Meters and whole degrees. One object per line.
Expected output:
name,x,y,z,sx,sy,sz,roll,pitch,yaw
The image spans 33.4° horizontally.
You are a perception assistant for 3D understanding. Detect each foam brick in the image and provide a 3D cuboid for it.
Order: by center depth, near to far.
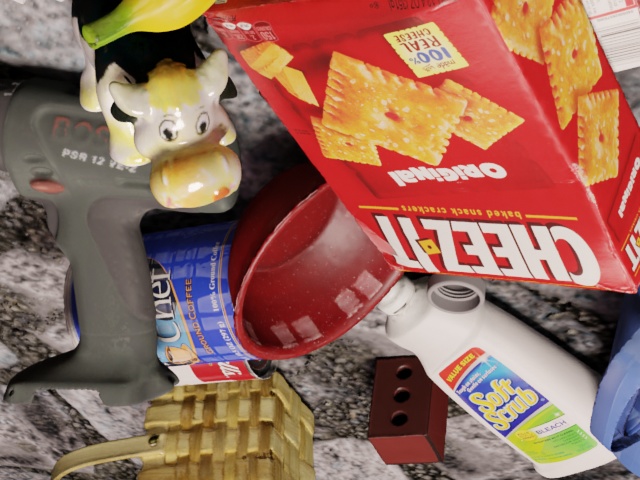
foam brick,0.075,0.142,0.893,0.053,0.078,0.051,-8,139,21

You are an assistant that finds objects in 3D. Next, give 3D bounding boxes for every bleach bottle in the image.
bleach bottle,0.132,0.100,0.836,0.250,0.068,0.103,35,138,-26

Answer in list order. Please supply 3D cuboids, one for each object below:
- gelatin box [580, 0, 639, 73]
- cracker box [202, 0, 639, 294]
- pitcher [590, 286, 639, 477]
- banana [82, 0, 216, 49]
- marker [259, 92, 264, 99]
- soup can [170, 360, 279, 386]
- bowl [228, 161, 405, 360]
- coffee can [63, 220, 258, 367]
gelatin box,0.136,-0.136,0.504,0.030,0.073,0.089,-9,139,24
cracker box,0.063,-0.064,0.540,0.164,0.072,0.213,5,145,42
pitcher,0.251,0.082,0.717,0.149,0.145,0.243,4,146,7
banana,-0.052,-0.176,0.478,0.037,0.069,0.198,30,114,31
marker,-0.022,-0.122,0.609,0.020,0.020,0.121,11,144,0
soup can,-0.092,0.083,0.863,0.102,0.068,0.068,-8,140,23
bowl,-0.005,0.001,0.699,0.055,0.162,0.162,43,158,32
coffee can,-0.100,0.042,0.781,0.140,0.102,0.102,-8,140,23
